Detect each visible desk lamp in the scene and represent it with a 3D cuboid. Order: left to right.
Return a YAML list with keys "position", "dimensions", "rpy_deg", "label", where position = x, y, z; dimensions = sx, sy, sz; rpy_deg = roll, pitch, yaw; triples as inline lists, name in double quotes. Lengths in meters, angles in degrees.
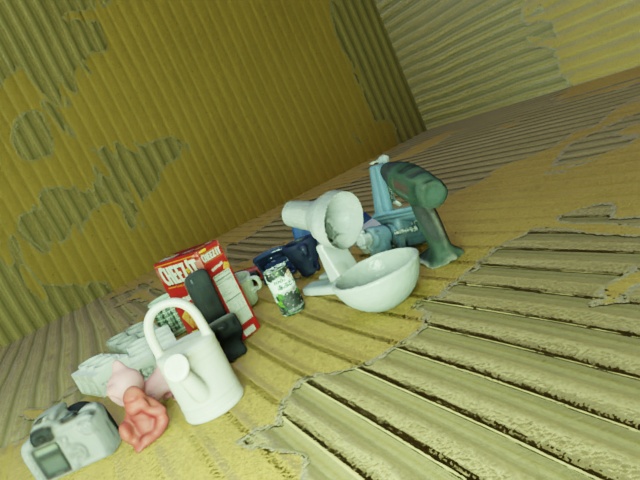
- position: [0.011, 0.004, 1.222]
  dimensions: [0.118, 0.214, 0.202]
  rpy_deg: [-34, 14, -38]
  label: "desk lamp"

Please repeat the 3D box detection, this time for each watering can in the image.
- position: [-0.203, 0.182, 0.897]
  dimensions: [0.101, 0.194, 0.172]
  rpy_deg: [-29, 12, -22]
  label: "watering can"

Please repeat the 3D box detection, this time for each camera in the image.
- position: [-0.412, 0.316, 0.970]
  dimensions: [0.143, 0.101, 0.137]
  rpy_deg: [-24, 11, 4]
  label: "camera"

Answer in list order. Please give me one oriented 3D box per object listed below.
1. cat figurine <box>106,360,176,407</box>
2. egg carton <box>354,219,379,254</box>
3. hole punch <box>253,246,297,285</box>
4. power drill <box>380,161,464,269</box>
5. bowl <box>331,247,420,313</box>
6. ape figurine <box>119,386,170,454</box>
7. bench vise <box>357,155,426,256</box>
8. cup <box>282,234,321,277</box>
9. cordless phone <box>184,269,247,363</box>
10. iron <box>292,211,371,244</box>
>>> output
- position: [-0.316, 0.254, 1.005]
  dimensions: [0.067, 0.118, 0.128]
  rpy_deg: [-14, 15, 45]
  label: "cat figurine"
- position: [0.155, -0.018, 1.398]
  dimensions: [0.150, 0.069, 0.107]
  rpy_deg: [-15, 15, 43]
  label: "egg carton"
- position: [-0.124, 0.062, 1.581]
  dimensions: [0.108, 0.091, 0.101]
  rpy_deg: [-24, 11, 4]
  label: "hole punch"
- position: [0.195, -0.056, 1.117]
  dimensions: [0.075, 0.208, 0.229]
  rpy_deg: [-26, 11, -8]
  label: "power drill"
- position: [0.109, 0.080, 1.012]
  dimensions: [0.167, 0.075, 0.167]
  rpy_deg: [-24, 11, 5]
  label: "bowl"
- position: [-0.283, 0.274, 0.905]
  dimensions: [0.077, 0.092, 0.076]
  rpy_deg: [-23, 11, 8]
  label: "ape figurine"
- position: [0.151, -0.064, 1.224]
  dimensions: [0.121, 0.220, 0.208]
  rpy_deg: [-18, 13, 32]
  label: "bench vise"
- position: [-0.035, 0.045, 1.449]
  dimensions: [0.092, 0.095, 0.117]
  rpy_deg: [-26, 11, -8]
  label: "cup"
- position: [-0.236, 0.160, 1.098]
  dimensions: [0.148, 0.185, 0.094]
  rpy_deg: [-32, 13, -33]
  label: "cordless phone"
- position: [0.024, -0.060, 1.701]
  dimensions: [0.258, 0.141, 0.118]
  rpy_deg: [-24, 11, 7]
  label: "iron"
